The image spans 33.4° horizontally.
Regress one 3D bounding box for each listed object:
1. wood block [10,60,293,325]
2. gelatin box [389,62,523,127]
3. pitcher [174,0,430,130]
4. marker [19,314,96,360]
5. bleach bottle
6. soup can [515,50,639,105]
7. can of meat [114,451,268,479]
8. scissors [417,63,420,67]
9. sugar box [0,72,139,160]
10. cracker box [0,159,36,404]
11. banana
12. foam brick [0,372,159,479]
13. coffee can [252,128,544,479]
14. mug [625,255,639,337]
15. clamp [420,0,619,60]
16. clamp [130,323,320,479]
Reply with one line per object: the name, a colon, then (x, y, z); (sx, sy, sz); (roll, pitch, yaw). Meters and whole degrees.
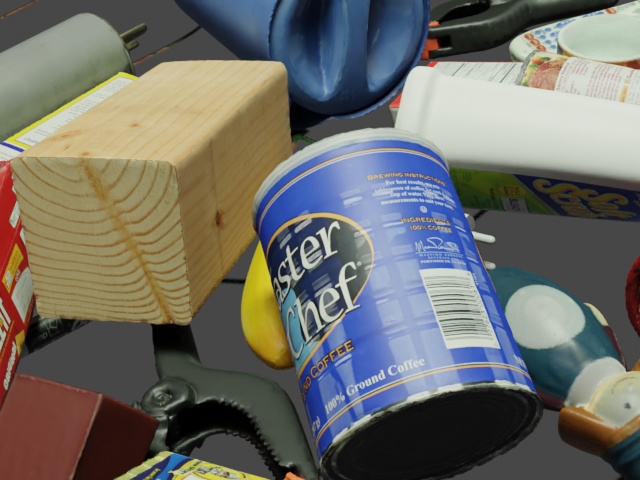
wood block: (-0.085, -0.038, 0.627); (0.090, 0.091, 0.206); (2, 23, 13)
gelatin box: (0.105, -0.098, 0.759); (0.089, 0.030, 0.073); (7, 38, 31)
pitcher: (-0.027, -0.204, 0.839); (0.149, 0.145, 0.243); (-29, 37, -15)
marker: (-0.136, 0.039, 0.633); (0.121, 0.020, 0.020); (-29, 41, -26)
bleach bottle: (0.175, -0.046, 0.624); (0.251, 0.102, 0.068); (8, 73, 19)
soup can: (0.184, -0.084, 0.700); (0.102, 0.068, 0.068); (13, 41, 25)
can of meat: (-0.041, 0.125, 0.420); (0.084, 0.057, 0.102); (13, 4, 13)
scissors: (0.036, -0.202, 0.874); (0.016, 0.096, 0.202); (-31, 36, -1)
sugar box: (-0.170, -0.051, 0.740); (0.093, 0.048, 0.176); (23, 50, 35)
cracker box: (-0.267, 0.042, 0.585); (0.214, 0.072, 0.164); (-13, 34, 7)
banana: (-0.013, 0.007, 0.620); (0.037, 0.070, 0.197); (36, 44, -14)
foam brick: (-0.116, 0.105, 0.472); (0.051, 0.053, 0.078); (9, 70, 26)
coffee can: (0.032, 0.033, 0.503); (0.102, 0.103, 0.140); (-13, 58, -7)
mug: (0.203, 0.001, 0.547); (0.093, 0.117, 0.081); (-24, 19, 33)
clamp: (0.155, -0.184, 0.862); (0.171, 0.039, 0.120); (-34, 29, -30)
clamp: (-0.074, 0.084, 0.543); (0.210, 0.036, 0.164); (16, 45, 32)
